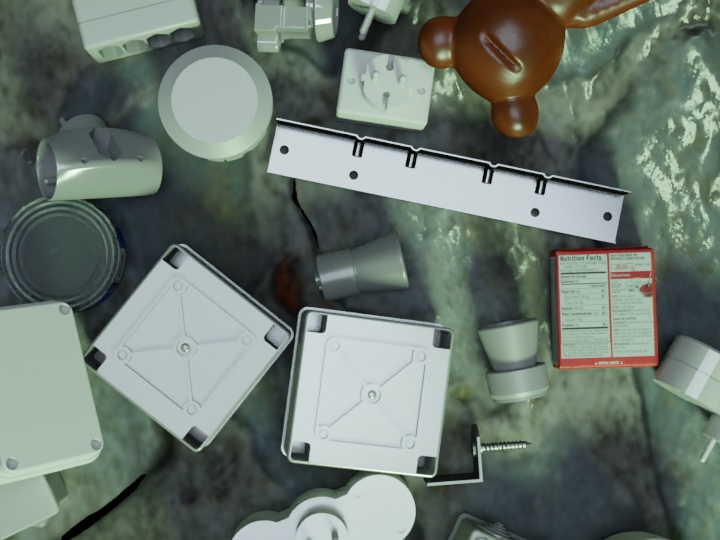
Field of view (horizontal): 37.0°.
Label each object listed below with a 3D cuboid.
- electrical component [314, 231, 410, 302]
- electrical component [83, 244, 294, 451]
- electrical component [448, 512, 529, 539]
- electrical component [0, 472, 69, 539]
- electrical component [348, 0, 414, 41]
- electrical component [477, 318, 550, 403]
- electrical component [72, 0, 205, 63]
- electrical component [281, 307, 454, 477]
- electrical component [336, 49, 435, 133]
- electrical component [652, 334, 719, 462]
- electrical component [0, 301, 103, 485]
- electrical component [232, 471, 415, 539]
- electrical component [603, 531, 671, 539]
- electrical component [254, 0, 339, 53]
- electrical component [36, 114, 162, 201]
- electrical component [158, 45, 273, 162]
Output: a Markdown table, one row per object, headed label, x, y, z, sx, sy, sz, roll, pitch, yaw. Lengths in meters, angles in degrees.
| label | x | y | z | sx | sy | sz | roll | pitch | yaw |
| --- | --- | --- | --- | --- | --- | --- | --- | --- | --- |
| electrical component | 0.000 | 0.000 | 0.782 | 0.065 | 0.044 | 0.044 | -13 | 89 | 2 |
| electrical component | -0.121 | 0.054 | 0.767 | 0.109 | 0.056 | 0.108 | 38 | 87 | -1 |
| electrical component | 0.099 | 0.235 | 0.774 | 0.100 | 0.048 | 0.099 | 24 | 87 | -4 |
| electrical component | -0.266 | 0.146 | 0.763 | 0.100 | 0.048 | 0.099 | -25 | 90 | -3 |
| electrical component | 0.016 | -0.200 | 0.766 | 0.047 | 0.083 | 0.075 | 23 | 88 | -1 |
| electrical component | 0.112 | 0.066 | 0.782 | 0.045 | 0.045 | 0.055 | -10 | 89 | -2 |
| electrical component | -0.163 | -0.200 | 0.777 | 0.083 | 0.047 | 0.075 | -15 | 89 | -3 |
| electrical component | 0.005 | 0.086 | 0.767 | 0.109 | 0.056 | 0.108 | 8 | 88 | -8 |
| electrical component | 0.019 | -0.131 | 0.768 | 0.066 | 0.077 | 0.047 | 8 | 88 | -2 |
| electrical component | 0.274 | 0.112 | 0.783 | 0.138 | 0.052 | 0.073 | 30 | 88 | -1 |
| electrical component | -0.226 | 0.082 | 0.718 | 0.078 | 0.057 | 0.113 | -8 | 78 | -42 |
| electrical component | -0.027 | 0.186 | 0.759 | 0.138 | 0.074 | 0.052 | -21 | 89 | -3 |
| electrical component | 0.203 | 0.240 | 0.772 | 0.108 | 0.060 | 0.108 | 0 | 88 | -2 |
| electrical component | -0.045 | -0.191 | 0.783 | 0.055 | 0.048 | 0.066 | 3 | 89 | 6 |
| electrical component | -0.192 | -0.084 | 0.768 | 0.077 | 0.043 | 0.079 | -6 | 47 | -34 |
| electrical component | -0.102 | -0.118 | 0.775 | 0.080 | 0.051 | 0.080 | 0 | 88 | -2 |
